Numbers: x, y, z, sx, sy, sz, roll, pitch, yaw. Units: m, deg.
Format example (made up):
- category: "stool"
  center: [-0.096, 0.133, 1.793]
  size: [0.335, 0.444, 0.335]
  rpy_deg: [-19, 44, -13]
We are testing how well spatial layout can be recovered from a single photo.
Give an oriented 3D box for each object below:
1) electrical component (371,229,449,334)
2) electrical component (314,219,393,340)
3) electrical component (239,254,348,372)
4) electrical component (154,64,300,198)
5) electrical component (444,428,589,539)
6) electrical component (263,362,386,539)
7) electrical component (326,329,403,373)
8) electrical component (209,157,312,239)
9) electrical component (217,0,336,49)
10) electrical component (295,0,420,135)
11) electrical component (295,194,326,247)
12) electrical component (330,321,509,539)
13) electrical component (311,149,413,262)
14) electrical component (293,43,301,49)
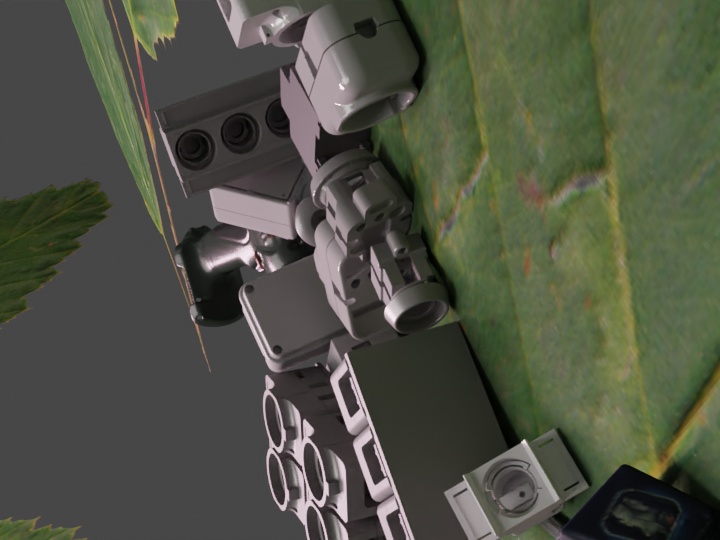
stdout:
- category: "electrical component"
  center: [0.035, 0.012, 0.772]
  size: [0.066, 0.048, 0.055]
  rpy_deg: [88, 162, -56]
- category: "electrical component"
  center: [0.000, 0.000, 0.861]
  size: [0.059, 0.054, 0.095]
  rpy_deg: [52, 160, 46]
- category: "electrical component"
  center: [-0.042, 0.032, 0.945]
  size: [0.078, 0.113, 0.057]
  rpy_deg: [64, 168, 14]
- category: "electrical component"
  center: [-0.109, -0.123, 0.936]
  size: [0.063, 0.121, 0.078]
  rpy_deg: [-140, 30, -67]
- category: "electrical component"
  center: [0.100, 0.140, 0.680]
  size: [0.042, 0.081, 0.064]
  rpy_deg: [62, -173, 23]
- category: "electrical component"
  center: [-0.026, 0.162, 0.880]
  size: [0.186, 0.060, 0.105]
  rpy_deg: [-145, 50, -62]
- category: "electrical component"
  center: [0.016, 0.112, 0.958]
  size: [0.089, 0.062, 0.150]
  rpy_deg: [62, 165, 18]
- category: "electrical component"
  center: [-0.094, -0.073, 0.986]
  size: [0.061, 0.096, 0.061]
  rpy_deg: [87, -159, -54]
- category: "electrical component"
  center: [-0.040, -0.175, 0.663]
  size: [0.055, 0.089, 0.050]
  rpy_deg: [66, 166, 5]
- category: "electrical component"
  center: [-0.001, -0.125, 0.672]
  size: [0.059, 0.054, 0.095]
  rpy_deg: [65, 166, 8]
- category: "electrical component"
  center: [-0.036, -0.047, 0.944]
  size: [0.062, 0.048, 0.048]
  rpy_deg: [-131, 21, -76]
- category: "electrical component"
  center: [0.048, 0.125, 0.762]
  size: [0.061, 0.089, 0.150]
  rpy_deg: [123, 129, -64]
- category: "electrical component"
  center: [0.000, -0.050, 0.779]
  size: [0.057, 0.058, 0.078]
  rpy_deg: [57, 164, 24]
- category: "electrical component"
  center: [-0.039, -0.183, 0.741]
  size: [0.055, 0.045, 0.045]
  rpy_deg: [57, 163, 34]
